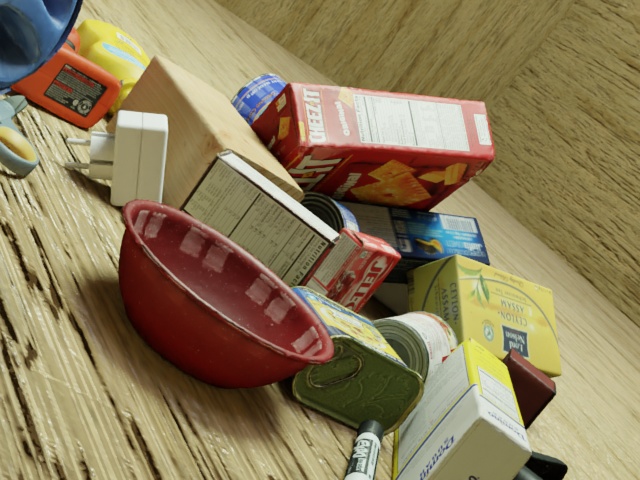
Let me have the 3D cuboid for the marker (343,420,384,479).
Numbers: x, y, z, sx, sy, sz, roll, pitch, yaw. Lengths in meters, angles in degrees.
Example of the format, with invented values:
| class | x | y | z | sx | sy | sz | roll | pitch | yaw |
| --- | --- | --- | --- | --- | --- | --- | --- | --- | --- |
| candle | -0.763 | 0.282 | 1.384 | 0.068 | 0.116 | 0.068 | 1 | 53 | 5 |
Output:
| class | x | y | z | sx | sy | sz | roll | pitch | yaw |
| --- | --- | --- | --- | --- | --- | --- | --- | --- | --- |
| marker | 0.028 | 0.141 | 0.682 | 0.020 | 0.020 | 0.121 | 37 | 11 | 0 |

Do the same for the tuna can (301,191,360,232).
| class | x | y | z | sx | sy | sz | roll | pitch | yaw |
| --- | --- | --- | --- | --- | --- | --- | --- | --- | --- |
| tuna can | -0.006 | 0.001 | 0.968 | 0.086 | 0.086 | 0.033 | 45 | 12 | 32 |

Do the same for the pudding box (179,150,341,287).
| class | x | y | z | sx | sy | sz | roll | pitch | yaw |
| --- | --- | --- | --- | --- | --- | --- | --- | --- | --- |
| pudding box | -0.055 | 0.001 | 0.809 | 0.113 | 0.090 | 0.039 | 38 | 12 | 3 |

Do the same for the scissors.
| class | x | y | z | sx | sy | sz | roll | pitch | yaw |
| --- | --- | --- | --- | --- | --- | --- | --- | --- | --- |
| scissors | -0.230 | -0.084 | 0.806 | 0.096 | 0.016 | 0.201 | 44 | 7 | 3 |

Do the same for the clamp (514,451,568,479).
| class | x | y | z | sx | sy | sz | roll | pitch | yaw |
| --- | --- | --- | --- | --- | --- | --- | --- | --- | --- |
| clamp | 0.146 | 0.181 | 0.837 | 0.171 | 0.039 | 0.120 | 27 | 8 | -19 |

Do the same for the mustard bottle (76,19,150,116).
| class | x | y | z | sx | sy | sz | roll | pitch | yaw |
| --- | --- | --- | --- | --- | --- | --- | --- | --- | --- |
| mustard bottle | -0.205 | -0.167 | 1.105 | 0.096 | 0.058 | 0.192 | 37 | 10 | -30 |

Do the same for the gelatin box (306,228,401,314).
| class | x | y | z | sx | sy | sz | roll | pitch | yaw |
| --- | --- | --- | --- | --- | --- | --- | --- | --- | --- |
| gelatin box | 0.020 | 0.035 | 0.901 | 0.030 | 0.089 | 0.073 | 44 | 13 | 27 |

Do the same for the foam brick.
| class | x | y | z | sx | sy | sz | roll | pitch | yaw |
| --- | --- | --- | --- | --- | --- | --- | --- | --- | --- |
| foam brick | 0.166 | 0.144 | 0.946 | 0.051 | 0.078 | 0.053 | 38 | 9 | 7 |

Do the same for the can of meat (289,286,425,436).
| class | x | y | z | sx | sy | sz | roll | pitch | yaw |
| --- | --- | --- | --- | --- | --- | --- | --- | --- | --- |
| can of meat | 0.013 | 0.085 | 0.769 | 0.102 | 0.057 | 0.084 | 31 | 11 | -33 |

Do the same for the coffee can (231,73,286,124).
| class | x | y | z | sx | sy | sz | roll | pitch | yaw |
| --- | --- | --- | --- | --- | --- | --- | --- | --- | --- |
| coffee can | -0.040 | -0.131 | 1.353 | 0.140 | 0.103 | 0.102 | 42 | 12 | 25 |

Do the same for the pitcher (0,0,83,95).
| class | x | y | z | sx | sy | sz | roll | pitch | yaw |
| --- | --- | --- | --- | --- | --- | --- | --- | --- | --- |
| pitcher | -0.305 | -0.229 | 0.795 | 0.243 | 0.149 | 0.145 | 31 | 5 | 9 |

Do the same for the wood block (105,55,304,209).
| class | x | y | z | sx | sy | sz | roll | pitch | yaw |
| --- | --- | --- | --- | --- | --- | --- | --- | --- | --- |
| wood block | -0.107 | -0.071 | 0.940 | 0.090 | 0.091 | 0.206 | 29 | 14 | -37 |

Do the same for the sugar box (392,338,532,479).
| class | x | y | z | sx | sy | sz | roll | pitch | yaw |
| --- | --- | --- | --- | --- | --- | --- | --- | --- | --- |
| sugar box | 0.091 | 0.134 | 0.716 | 0.048 | 0.093 | 0.176 | 36 | 12 | -4 |

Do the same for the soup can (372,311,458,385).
| class | x | y | z | sx | sy | sz | roll | pitch | yaw |
| --- | --- | --- | --- | --- | --- | --- | --- | --- | --- |
| soup can | 0.069 | 0.095 | 0.871 | 0.068 | 0.068 | 0.102 | 41 | 12 | 16 |

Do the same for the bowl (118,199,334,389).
| class | x | y | z | sx | sy | sz | roll | pitch | yaw |
| --- | --- | --- | --- | --- | --- | --- | --- | --- | --- |
| bowl | -0.071 | 0.044 | 0.675 | 0.162 | 0.055 | 0.162 | 36 | 11 | -9 |

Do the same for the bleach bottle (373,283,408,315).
| class | x | y | z | sx | sy | sz | roll | pitch | yaw |
| --- | --- | --- | --- | --- | --- | --- | --- | --- | --- |
| bleach bottle | 0.092 | 0.049 | 1.145 | 0.251 | 0.068 | 0.102 | 41 | 14 | 3 |

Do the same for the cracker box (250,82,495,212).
| class | x | y | z | sx | sy | sz | roll | pitch | yaw |
| --- | --- | --- | --- | --- | --- | --- | --- | --- | --- |
| cracker box | 0.035 | -0.075 | 1.026 | 0.213 | 0.164 | 0.072 | 1 | 67 | -28 |

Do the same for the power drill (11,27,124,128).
| class | x | y | z | sx | sy | sz | roll | pitch | yaw |
| --- | --- | --- | --- | --- | --- | --- | --- | --- | --- |
| power drill | -0.274 | -0.187 | 0.975 | 0.184 | 0.057 | 0.188 | 26 | 16 | -46 |
